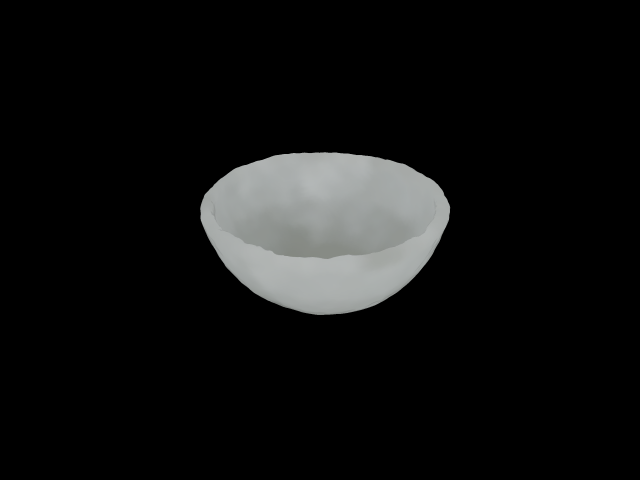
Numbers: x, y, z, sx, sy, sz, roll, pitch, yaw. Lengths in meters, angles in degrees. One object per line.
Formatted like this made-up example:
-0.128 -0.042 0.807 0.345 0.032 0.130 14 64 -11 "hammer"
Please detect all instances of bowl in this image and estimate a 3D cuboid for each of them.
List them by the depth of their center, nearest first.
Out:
0.004 0.001 0.400 0.167 0.075 0.167 0 30 0 "bowl"
